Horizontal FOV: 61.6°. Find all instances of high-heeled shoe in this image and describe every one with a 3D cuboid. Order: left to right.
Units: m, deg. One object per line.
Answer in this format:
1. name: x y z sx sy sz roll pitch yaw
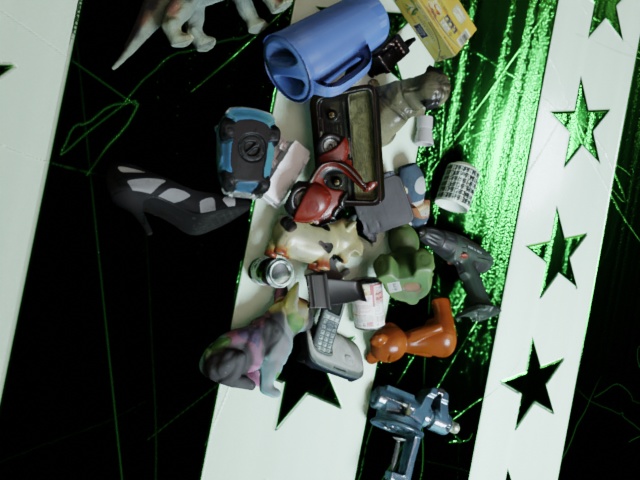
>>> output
1. high-heeled shoe: -0.248 -0.085 0.956 0.249 0.086 0.145 -16 71 -44

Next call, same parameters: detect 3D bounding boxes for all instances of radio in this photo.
1. radio: 0.056 -0.181 1.060 0.131 0.073 0.229 -2 97 14

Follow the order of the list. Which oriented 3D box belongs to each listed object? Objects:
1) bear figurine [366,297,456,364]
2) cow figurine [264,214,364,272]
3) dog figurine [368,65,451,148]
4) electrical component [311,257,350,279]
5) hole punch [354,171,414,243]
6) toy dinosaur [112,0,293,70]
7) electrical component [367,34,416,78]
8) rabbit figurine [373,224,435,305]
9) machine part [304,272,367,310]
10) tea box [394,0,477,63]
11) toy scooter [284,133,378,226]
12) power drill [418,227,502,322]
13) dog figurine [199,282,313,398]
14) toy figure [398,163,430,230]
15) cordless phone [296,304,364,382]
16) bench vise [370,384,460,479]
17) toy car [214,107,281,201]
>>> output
1. bear figurine: 0.198 0.210 1.201 0.196 0.132 0.120 -2 134 0
2. cow figurine: -0.002 -0.003 1.072 0.195 0.085 0.127 17 79 -21
3. dog figurine: 0.160 -0.256 1.079 0.121 0.191 0.172 20 86 -29
4. electrical component: 0.018 0.071 1.126 0.094 0.021 0.063 -33 110 -23
5. hole punch: 0.130 -0.080 1.147 0.116 0.092 0.142 -18 106 9
6. toy dinosaur: -0.192 -0.439 0.917 0.405 0.131 0.192 -25 94 -20
7. electrical component: 0.150 -0.397 1.126 0.119 0.075 0.047 -49 115 -12
8. rabbit figurine: 0.195 0.040 1.159 0.158 0.121 0.170 53 29 -43
9. machine part: 0.030 0.101 1.069 0.139 0.039 0.084 6 62 -35
10. tea box: 0.255 -0.491 1.179 0.169 0.068 0.098 48 72 -23
11. toy scooter: 0.026 -0.097 1.001 0.135 0.075 0.184 30 92 -3
12. power drill: 0.323 0.079 1.227 0.232 0.086 0.207 14 49 -38
13. dog figurine: -0.111 0.171 1.020 0.191 0.108 0.219 23 79 -26
14. toy figure: 0.212 -0.093 1.199 0.064 0.058 0.154 -20 106 -8
15. cordless phone: 0.040 0.187 1.118 0.146 0.089 0.184 26 75 -28
16. bench vise: 0.199 0.436 1.192 0.223 0.129 0.240 29 63 -20
17. toy car: -0.138 -0.154 0.972 0.109 0.103 0.161 2 96 -23
